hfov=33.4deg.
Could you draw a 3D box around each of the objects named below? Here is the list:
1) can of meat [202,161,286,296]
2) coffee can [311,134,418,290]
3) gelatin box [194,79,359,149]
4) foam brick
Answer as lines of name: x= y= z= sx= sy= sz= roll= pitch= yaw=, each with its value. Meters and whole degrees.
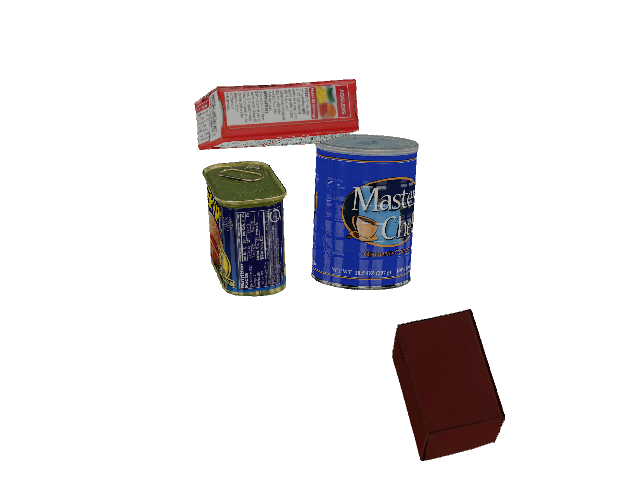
can of meat: x=-0.062 y=-0.010 z=0.875 sx=0.057 sy=0.084 sz=0.102 roll=-6 pitch=22 yaw=-12
coffee can: x=0.044 y=-0.031 z=1.075 sx=0.103 sy=0.140 sz=0.103 roll=2 pitch=13 yaw=-1
gelatin box: x=-0.026 y=-0.068 z=0.578 sx=0.073 sy=0.030 sz=0.089 roll=-5 pitch=3 yaw=-14
foam brick: x=0.081 y=0.093 z=0.688 sx=0.051 sy=0.078 sz=0.053 roll=-11 pitch=-28 yaw=-6
